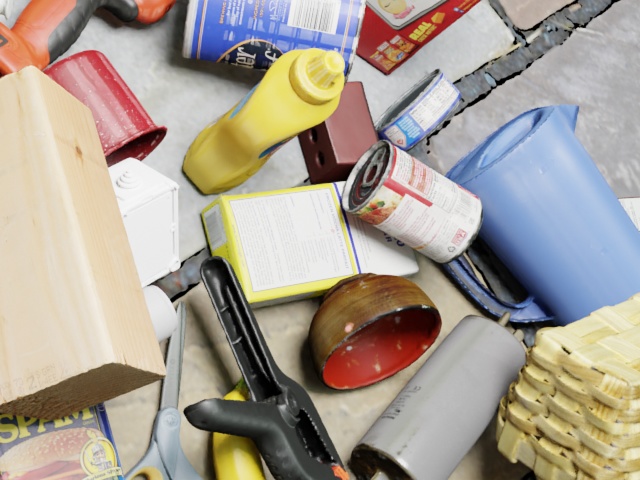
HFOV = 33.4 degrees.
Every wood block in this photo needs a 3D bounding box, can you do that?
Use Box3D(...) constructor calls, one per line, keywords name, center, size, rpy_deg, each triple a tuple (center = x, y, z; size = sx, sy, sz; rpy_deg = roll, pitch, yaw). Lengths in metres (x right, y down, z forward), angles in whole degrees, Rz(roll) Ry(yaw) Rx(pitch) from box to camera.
Box3D(name="wood block", center=(-0.182, 0.005, 0.706), size=(0.090, 0.090, 0.206), rpy_deg=(-22, 72, 9))

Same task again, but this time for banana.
Box3D(name="banana", center=(-0.043, 0.200, 0.822), size=(0.069, 0.037, 0.198), rpy_deg=(-10, 80, -42))

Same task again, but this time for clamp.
Box3D(name="clamp", center=(-0.039, 0.120, 0.815), size=(0.209, 0.036, 0.164), rpy_deg=(52, 23, -40))

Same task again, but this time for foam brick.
Box3D(name="foam brick", center=(0.015, -0.095, 0.950), size=(0.051, 0.053, 0.078), rpy_deg=(-10, 78, -31))

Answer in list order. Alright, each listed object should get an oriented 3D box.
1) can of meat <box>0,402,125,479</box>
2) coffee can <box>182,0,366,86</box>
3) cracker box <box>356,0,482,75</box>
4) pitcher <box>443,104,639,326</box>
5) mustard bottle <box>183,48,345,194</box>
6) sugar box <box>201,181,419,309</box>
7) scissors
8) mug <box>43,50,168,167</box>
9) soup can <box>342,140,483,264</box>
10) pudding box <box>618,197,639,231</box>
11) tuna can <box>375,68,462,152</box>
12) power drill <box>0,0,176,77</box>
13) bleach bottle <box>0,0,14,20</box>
Box3D(name="can of meat", center=(-0.194, 0.148, 0.748), size=(0.101, 0.058, 0.084), rpy_deg=(-13, 82, -32))
Box3D(name="coffee can", center=(-0.039, -0.192, 0.899), size=(0.140, 0.103, 0.103), rpy_deg=(9, 68, -6))
Box3D(name="cracker box", center=(0.031, -0.262, 0.949), size=(0.213, 0.164, 0.072), rpy_deg=(32, 58, -17))
Box3D(name="pitcher", center=(0.223, 0.008, 0.997), size=(0.243, 0.149, 0.144), rpy_deg=(52, 42, -8))
Box3D(name="mustard bottle", center=(-0.035, -0.101, 0.840), size=(0.058, 0.192, 0.096), rpy_deg=(51, 57, -5))
Box3D(name="sugar box", center=(-0.006, 0.001, 0.910), size=(0.175, 0.048, 0.093), rpy_deg=(-7, 77, -35))
Box3D(name="scissors", center=(-0.103, 0.154, 0.821), size=(0.096, 0.016, 0.201), rpy_deg=(30, 61, -20))
Box3D(name="mug", center=(-0.188, -0.084, 0.817), size=(0.117, 0.093, 0.081), rpy_deg=(-35, 87, -12))
Box3D(name="soup can", center=(0.079, -0.031, 0.903), size=(0.102, 0.069, 0.068), rpy_deg=(29, 61, -21))
Box3D(name="pudding box", center=(0.335, 0.001, 1.105), size=(0.113, 0.039, 0.090), rpy_deg=(-5, 76, -29))
Box3D(name="tuna can", center=(0.088, -0.116, 0.978), size=(0.033, 0.086, 0.086), rpy_deg=(47, 57, -10))
Box3D(name="power drill", center=(-0.230, -0.211, 0.849), size=(0.184, 0.057, 0.187), rpy_deg=(42, 59, -5))
Box3D(name="bleach bottle", center=(-0.340, -0.203, 0.744), size=(0.250, 0.068, 0.102), rpy_deg=(12, 69, -10))
